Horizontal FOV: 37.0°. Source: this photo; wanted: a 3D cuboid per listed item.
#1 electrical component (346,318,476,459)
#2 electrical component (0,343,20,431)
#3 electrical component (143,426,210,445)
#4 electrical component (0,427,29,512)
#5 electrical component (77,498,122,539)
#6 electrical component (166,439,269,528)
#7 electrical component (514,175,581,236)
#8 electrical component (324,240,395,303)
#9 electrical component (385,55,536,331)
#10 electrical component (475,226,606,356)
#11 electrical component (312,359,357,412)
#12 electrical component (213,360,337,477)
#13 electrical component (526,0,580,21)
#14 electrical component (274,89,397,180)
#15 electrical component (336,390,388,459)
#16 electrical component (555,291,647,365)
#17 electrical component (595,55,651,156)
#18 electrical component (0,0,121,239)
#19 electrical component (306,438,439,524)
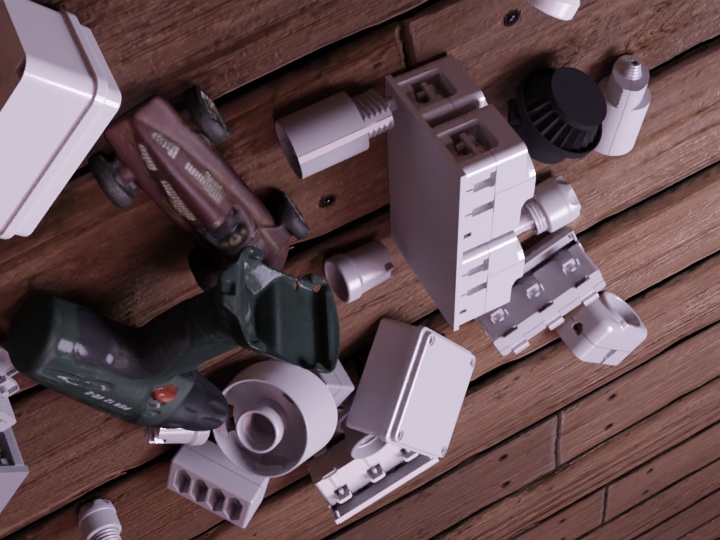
[{"bbox_3d":[0.049,0.112,1.007,0.109,0.056,0.108,30,76,-55],"label":"electrical component"},{"bbox_3d":[-0.282,0.069,0.707,0.079,0.063,0.121,-32,148,0],"label":"electrical component"},{"bbox_3d":[-0.157,0.130,0.918,0.046,0.040,0.040,3,134,-36],"label":"electrical component"},{"bbox_3d":[-0.332,0.149,0.771,0.150,0.061,0.089,9,130,-46],"label":"electrical component"},{"bbox_3d":[-0.233,0.240,0.978,0.035,0.061,0.035,-22,146,-16],"label":"electrical component"},{"bbox_3d":[-0.122,0.179,0.989,0.075,0.083,0.047,-56,170,-45],"label":"electrical component"},{"bbox_3d":[0.157,-0.051,0.936,0.062,0.043,0.043,-29,148,-2],"label":"electrical component"},{"bbox_3d":[0.000,0.000,0.877,0.046,0.040,0.040,-26,148,-22],"label":"electrical component"},{"bbox_3d":[0.072,-0.055,0.801,0.060,0.105,0.186,-24,147,-13],"label":"electrical component"},{"bbox_3d":[0.166,0.022,1.023,0.121,0.063,0.078,-35,148,5],"label":"electrical component"},{"bbox_3d":[-0.034,0.111,0.988,0.077,0.047,0.065,12,127,-48],"label":"electrical component"},{"bbox_3d":[-0.076,0.129,0.931,0.099,0.099,0.064,-48,176,23],"label":"electrical component"},{"bbox_3d":[0.137,-0.199,0.727,0.040,0.040,0.046,0,131,-40],"label":"electrical component"},{"bbox_3d":[-0.012,-0.098,0.731,0.081,0.043,0.043,-25,147,-11],"label":"electrical component"},{"bbox_3d":[-0.001,0.152,1.062,0.045,0.055,0.045,-22,146,-16],"label":"electrical component"},{"bbox_3d":[0.267,0.063,1.172,0.095,0.053,0.059,11,128,-47],"label":"electrical component"},{"bbox_3d":[0.211,-0.136,0.868,0.043,0.043,0.081,-19,145,-20],"label":"electrical component"},{"bbox_3d":[-0.187,-0.081,0.574,0.057,0.078,0.113,15,125,-46],"label":"electrical component"},{"bbox_3d":[0.011,0.199,1.121,0.121,0.078,0.063,-32,119,0],"label":"electrical component"}]
